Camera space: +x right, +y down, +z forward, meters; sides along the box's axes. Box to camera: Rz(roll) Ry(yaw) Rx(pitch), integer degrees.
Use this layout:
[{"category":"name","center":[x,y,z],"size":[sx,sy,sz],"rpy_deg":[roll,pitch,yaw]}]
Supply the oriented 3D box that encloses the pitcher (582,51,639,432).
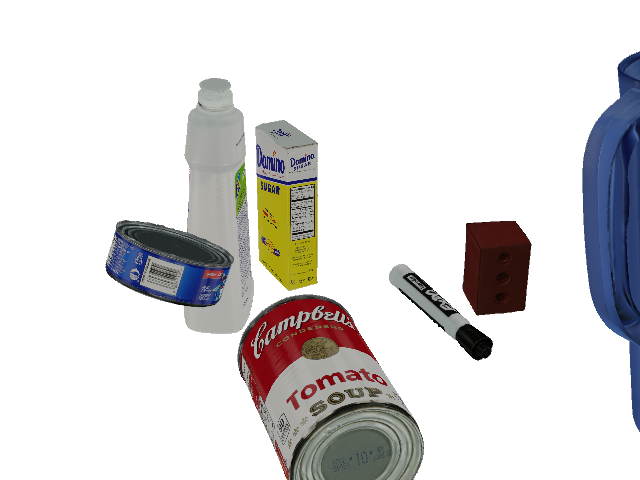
[{"category":"pitcher","center":[0.232,0.010,0.624],"size":[0.149,0.243,0.144],"rpy_deg":[1,22,16]}]

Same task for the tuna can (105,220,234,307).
[{"category":"tuna can","center":[-0.106,0.016,0.750],"size":[0.086,0.034,0.086],"rpy_deg":[18,10,-3]}]

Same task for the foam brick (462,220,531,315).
[{"category":"foam brick","center":[0.173,0.026,1.056],"size":[0.053,0.078,0.051],"rpy_deg":[-5,28,-7]}]

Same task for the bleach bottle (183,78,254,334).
[{"category":"bleach bottle","center":[-0.098,-0.037,1.019],"size":[0.068,0.251,0.102],"rpy_deg":[3,32,1]}]

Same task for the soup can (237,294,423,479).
[{"category":"soup can","center":[0.002,0.082,0.538],"size":[0.068,0.068,0.102],"rpy_deg":[0,27,-19]}]

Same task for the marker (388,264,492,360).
[{"category":"marker","center":[0.089,0.053,0.793],"size":[0.020,0.020,0.121],"rpy_deg":[0,26,-30]}]

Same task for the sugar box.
[{"category":"sugar box","center":[-0.040,-0.041,1.232],"size":[0.048,0.176,0.093],"rpy_deg":[-14,27,-22]}]
